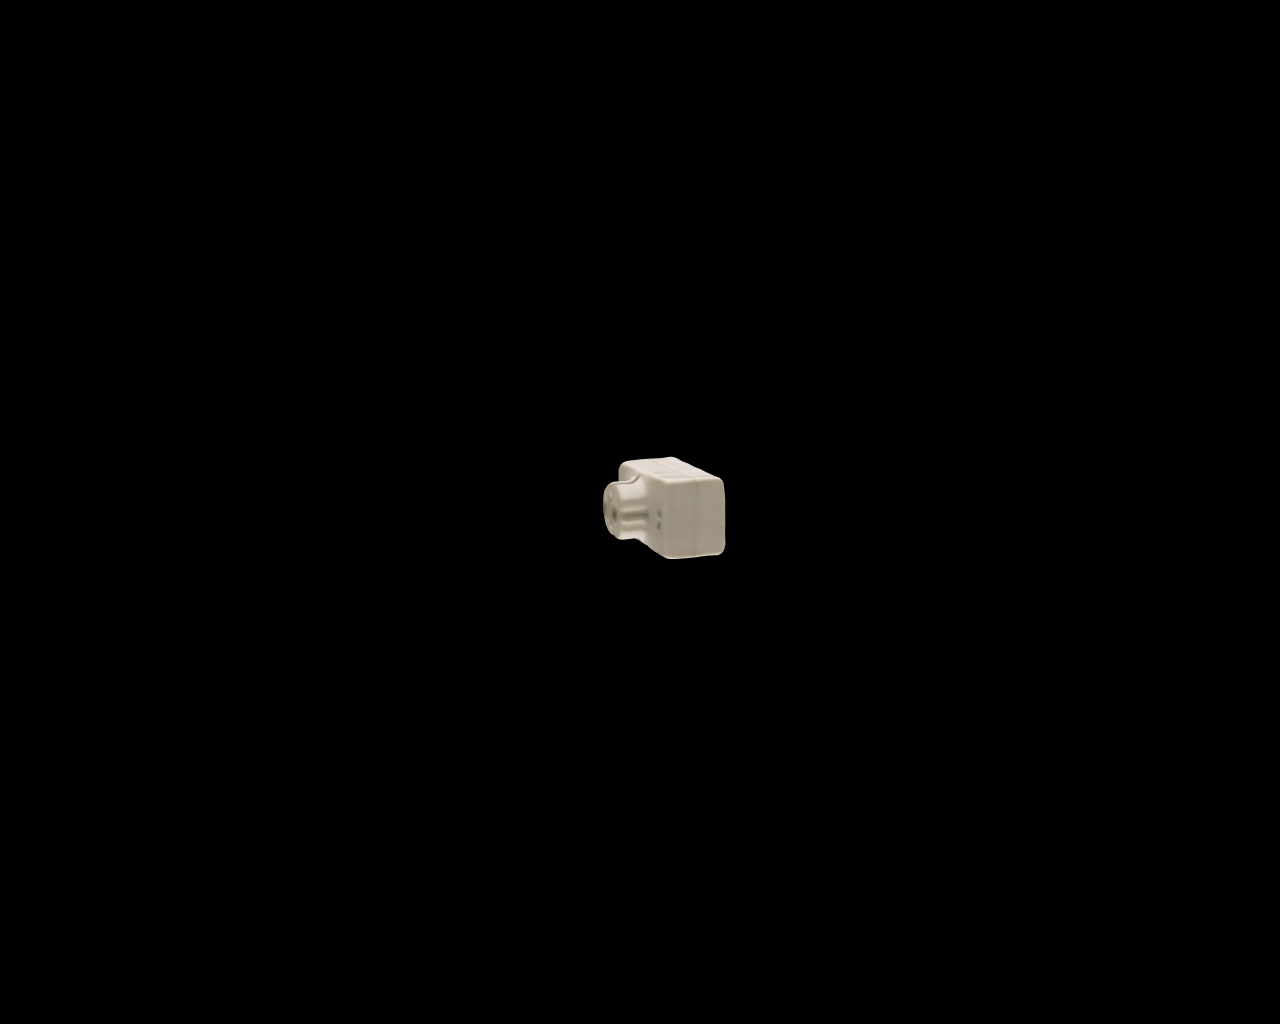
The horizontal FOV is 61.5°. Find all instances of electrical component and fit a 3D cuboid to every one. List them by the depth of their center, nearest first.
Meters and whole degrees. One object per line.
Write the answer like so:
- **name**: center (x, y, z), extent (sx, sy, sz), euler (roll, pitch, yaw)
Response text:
- **electrical component**: center (0.001, -0.003, 0.650), extent (0.076, 0.047, 0.083), euler (-4, 13, -19)
